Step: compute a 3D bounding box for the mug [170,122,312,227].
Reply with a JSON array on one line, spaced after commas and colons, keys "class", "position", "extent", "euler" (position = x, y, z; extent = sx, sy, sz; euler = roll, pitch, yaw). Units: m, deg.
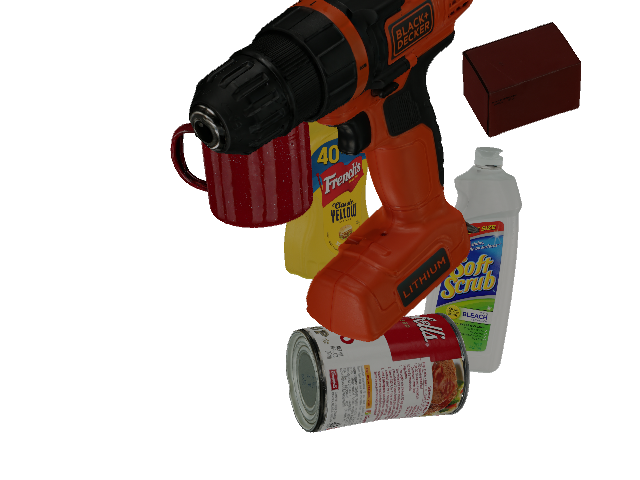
[{"class": "mug", "position": [-0.060, -0.062, 0.819], "extent": [0.117, 0.081, 0.093], "euler": [3, 27, 14]}]

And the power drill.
[{"class": "power drill", "position": [0.019, -0.041, 0.546], "extent": [0.057, 0.187, 0.184], "euler": [26, 49, 36]}]

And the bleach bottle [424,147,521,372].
[{"class": "bleach bottle", "position": [0.169, 0.019, 1.207], "extent": [0.103, 0.251, 0.068], "euler": [8, 16, 15]}]

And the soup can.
[{"class": "soup can", "position": [0.035, 0.085, 0.692], "extent": [0.102, 0.068, 0.069], "euler": [-4, 1, -20]}]

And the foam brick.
[{"class": "foam brick", "position": [0.156, -0.125, 0.831], "extent": [0.078, 0.051, 0.053], "euler": [-18, -37, -4]}]

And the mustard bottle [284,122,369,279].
[{"class": "mustard bottle", "position": [0.006, -0.064, 1.044], "extent": [0.096, 0.192, 0.058], "euler": [-16, 22, -37]}]
